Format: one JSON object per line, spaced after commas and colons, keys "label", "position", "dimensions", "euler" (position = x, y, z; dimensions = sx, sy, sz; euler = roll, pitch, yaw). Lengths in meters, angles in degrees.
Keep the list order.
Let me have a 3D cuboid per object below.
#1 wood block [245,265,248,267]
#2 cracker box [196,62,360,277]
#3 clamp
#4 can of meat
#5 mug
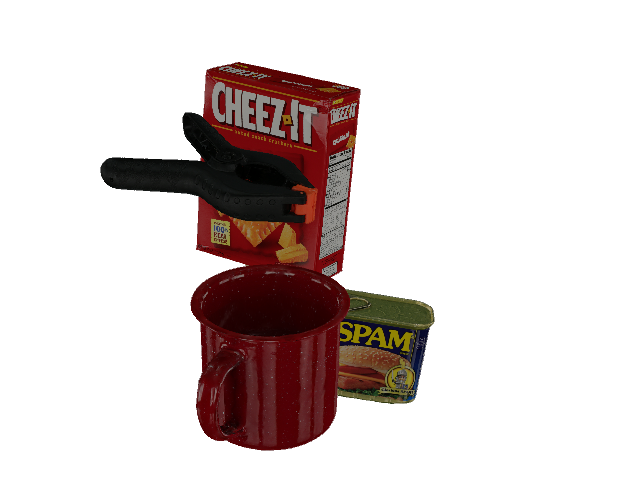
{"label": "wood block", "position": [-0.048, 0.046, 1.421], "dimensions": [0.090, 0.206, 0.090], "euler": [14, 21, 13]}
{"label": "cracker box", "position": [-0.051, -0.074, 1.178], "dimensions": [0.164, 0.214, 0.072], "euler": [17, 24, 27]}
{"label": "clamp", "position": [-0.085, -0.050, 0.843], "dimensions": [0.172, 0.039, 0.120], "euler": [25, 45, 32]}
{"label": "can of meat", "position": [0.046, 0.097, 0.972], "dimensions": [0.102, 0.084, 0.057], "euler": [9, 19, 0]}
{"label": "mug", "position": [-0.035, 0.075, 0.628], "dimensions": [0.093, 0.081, 0.117], "euler": [13, 28, 23]}
